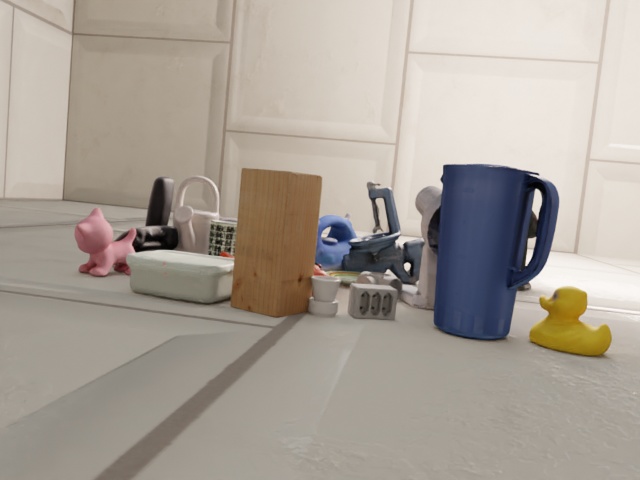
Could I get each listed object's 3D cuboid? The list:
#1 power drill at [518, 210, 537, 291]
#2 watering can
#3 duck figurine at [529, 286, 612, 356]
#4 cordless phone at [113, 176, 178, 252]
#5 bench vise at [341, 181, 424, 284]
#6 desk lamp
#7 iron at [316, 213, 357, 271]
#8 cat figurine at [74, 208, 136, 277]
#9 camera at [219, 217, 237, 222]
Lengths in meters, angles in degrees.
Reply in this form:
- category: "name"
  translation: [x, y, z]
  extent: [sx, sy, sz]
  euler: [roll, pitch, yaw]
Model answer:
- category: "power drill"
  translation: [0.470, 0.012, 1.369]
  extent: [0.075, 0.208, 0.230]
  euler: [8, 5, 33]
- category: "watering can"
  translation: [-0.269, -0.043, 1.245]
  extent: [0.101, 0.194, 0.172]
  euler: [4, 5, -17]
- category: "duck figurine"
  translation: [0.343, 0.106, 0.780]
  extent: [0.104, 0.086, 0.078]
  euler: [9, 6, 42]
- category: "cordless phone"
  translation: [-0.349, -0.038, 1.149]
  extent: [0.094, 0.185, 0.148]
  euler: [7, 5, 19]
- category: "bench vise"
  translation: [0.158, -0.018, 1.291]
  extent: [0.208, 0.220, 0.121]
  euler: [4, 5, -19]
- category: "desk lamp"
  translation: [0.206, 0.012, 0.998]
  extent: [0.118, 0.213, 0.203]
  euler: [4, 5, -12]
- category: "iron"
  translation: [0.012, 0.005, 1.327]
  extent: [0.118, 0.141, 0.259]
  euler: [8, 5, 28]
- category: "cat figurine"
  translation: [-0.381, 0.003, 1.015]
  extent: [0.067, 0.118, 0.128]
  euler: [9, 6, 39]
- category: "camera"
  translation: [-0.202, -0.002, 1.416]
  extent: [0.137, 0.101, 0.142]
  euler: [3, 5, -27]
